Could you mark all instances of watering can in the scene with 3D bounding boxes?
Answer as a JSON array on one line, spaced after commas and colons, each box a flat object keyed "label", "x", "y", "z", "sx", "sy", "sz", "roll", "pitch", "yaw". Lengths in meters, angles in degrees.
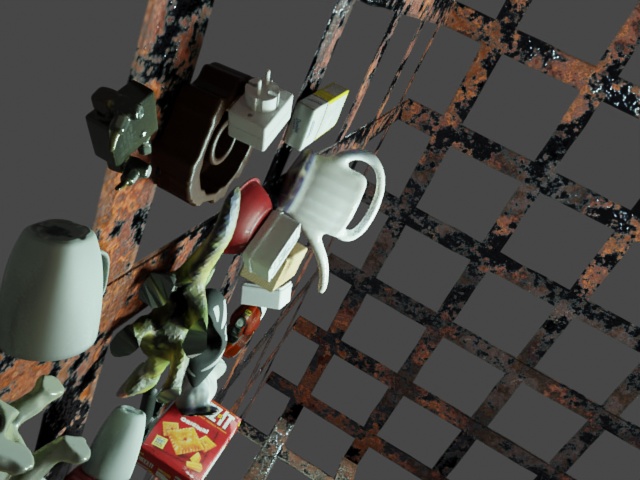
[{"label": "watering can", "x": 0.004, "y": -0.059, "z": 1.165, "sx": 0.344, "sy": 0.224, "sz": 0.105, "roll": -62, "pitch": -170, "yaw": 12}]

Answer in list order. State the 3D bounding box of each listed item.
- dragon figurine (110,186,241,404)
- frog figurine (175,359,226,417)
[{"label": "dragon figurine", "x": -0.215, "y": 0.093, "z": 0.819, "sx": 0.409, "sy": 0.122, "sz": 0.244, "roll": -59, "pitch": -170, "yaw": 3}, {"label": "frog figurine", "x": -0.290, "y": 0.339, "z": 1.245, "sx": 0.135, "sy": 0.122, "sz": 0.162, "roll": 79, "pitch": 4, "yaw": -66}]
